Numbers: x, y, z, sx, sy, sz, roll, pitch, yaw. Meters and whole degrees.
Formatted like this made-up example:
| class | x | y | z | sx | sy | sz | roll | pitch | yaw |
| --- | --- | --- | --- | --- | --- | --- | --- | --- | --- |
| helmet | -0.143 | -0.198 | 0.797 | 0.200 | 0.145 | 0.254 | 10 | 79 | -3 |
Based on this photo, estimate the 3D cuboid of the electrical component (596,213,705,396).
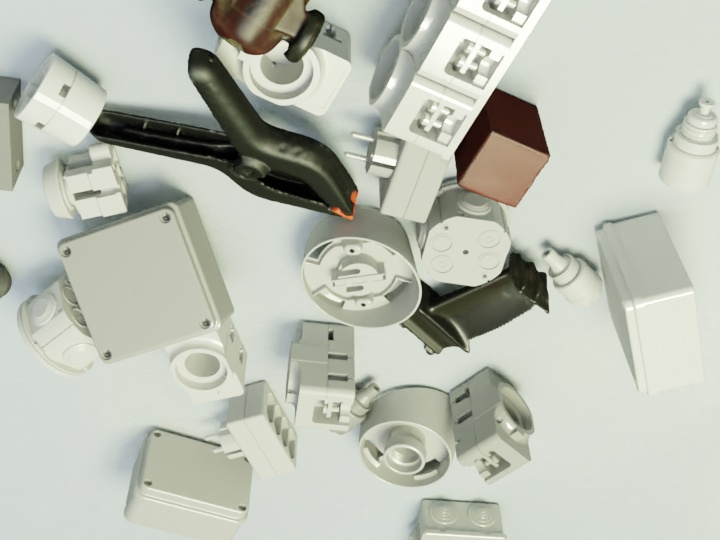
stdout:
| class | x | y | z | sx | sy | sz | roll | pitch | yaw |
| --- | --- | --- | --- | --- | --- | --- | --- | --- | --- |
| electrical component | 0.241 | 0.028 | 0.892 | 0.056 | 0.108 | 0.108 | -14 | 128 | 7 |

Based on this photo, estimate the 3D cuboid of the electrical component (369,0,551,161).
| class | x | y | z | sx | sy | sz | roll | pitch | yaw |
| --- | --- | --- | --- | --- | --- | --- | --- | --- | --- |
| electrical component | 0.067 | -0.167 | 0.745 | 0.062 | 0.089 | 0.150 | 21 | 125 | -17 |

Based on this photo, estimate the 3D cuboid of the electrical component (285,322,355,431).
| class | x | y | z | sx | sy | sz | roll | pitch | yaw |
| --- | --- | --- | --- | --- | --- | --- | --- | --- | --- |
| electrical component | -0.036 | 0.093 | 0.951 | 0.056 | 0.089 | 0.050 | 6 | 128 | -6 |

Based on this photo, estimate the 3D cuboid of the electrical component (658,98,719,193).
| class | x | y | z | sx | sy | sz | roll | pitch | yaw |
| --- | --- | --- | --- | --- | --- | --- | --- | --- | --- |
| electrical component | 0.260 | -0.097 | 0.837 | 0.040 | 0.040 | 0.078 | 3 | 128 | -3 |

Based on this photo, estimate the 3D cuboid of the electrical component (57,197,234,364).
| class | x | y | z | sx | sy | sz | roll | pitch | yaw |
| --- | --- | --- | --- | --- | --- | --- | --- | --- | --- |
| electrical component | -0.173 | 0.008 | 0.877 | 0.109 | 0.056 | 0.108 | -18 | 98 | 12 |

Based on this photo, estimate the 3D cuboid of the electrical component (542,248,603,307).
| class | x | y | z | sx | sy | sz | roll | pitch | yaw |
| --- | --- | --- | --- | --- | --- | --- | --- | --- | --- |
| electrical component | 0.178 | 0.003 | 0.919 | 0.035 | 0.035 | 0.061 | -37 | 118 | 25 |

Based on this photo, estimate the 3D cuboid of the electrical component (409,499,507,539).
| class | x | y | z | sx | sy | sz | roll | pitch | yaw |
| --- | --- | --- | --- | --- | --- | --- | --- | --- | --- |
| electrical component | 0.102 | 0.288 | 1.136 | 0.100 | 0.048 | 0.099 | 5 | 128 | -4 |

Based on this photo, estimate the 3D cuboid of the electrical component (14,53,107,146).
| class | x | y | z | sx | sy | sz | roll | pitch | yaw |
| --- | --- | --- | --- | --- | --- | --- | --- | --- | --- |
| electrical component | -0.221 | -0.125 | 0.798 | 0.047 | 0.055 | 0.055 | 32 | 122 | -28 |

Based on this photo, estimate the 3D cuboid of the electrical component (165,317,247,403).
| class | x | y | z | sx | sy | sz | roll | pitch | yaw |
| --- | --- | --- | --- | --- | --- | --- | --- | --- | --- |
| electrical component | -0.138 | 0.071 | 0.953 | 0.050 | 0.055 | 0.089 | -12 | 128 | 8 |

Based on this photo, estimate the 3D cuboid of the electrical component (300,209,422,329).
| class | x | y | z | sx | sy | sz | roll | pitch | yaw |
| --- | --- | --- | --- | --- | --- | --- | --- | --- | --- |
| electrical component | 0.000 | 0.000 | 0.894 | 0.099 | 0.064 | 0.099 | 0 | 129 | -1 |

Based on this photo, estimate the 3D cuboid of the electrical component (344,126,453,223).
| class | x | y | z | sx | sy | sz | roll | pitch | yaw |
| --- | --- | --- | --- | --- | --- | --- | --- | --- | --- |
| electrical component | 0.026 | -0.089 | 0.834 | 0.076 | 0.047 | 0.083 | 12 | 127 | -10 |

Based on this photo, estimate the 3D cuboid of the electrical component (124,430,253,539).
| class | x | y | z | sx | sy | sz | roll | pitch | yaw |
| --- | --- | --- | --- | --- | --- | --- | --- | --- | --- |
| electrical component | -0.166 | 0.212 | 1.052 | 0.113 | 0.078 | 0.057 | 18 | 129 | -15 |

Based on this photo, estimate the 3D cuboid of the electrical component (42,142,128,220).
| class | x | y | z | sx | sy | sz | roll | pitch | yaw |
| --- | --- | --- | --- | --- | --- | --- | --- | --- | --- |
| electrical component | -0.217 | -0.067 | 0.849 | 0.055 | 0.048 | 0.066 | -12 | 128 | -1 |

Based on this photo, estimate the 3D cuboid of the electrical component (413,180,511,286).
| class | x | y | z | sx | sy | sz | roll | pitch | yaw |
| --- | --- | --- | --- | --- | --- | --- | --- | --- | --- |
| electrical component | 0.084 | -0.030 | 0.880 | 0.080 | 0.051 | 0.080 | 0 | 129 | 0 |

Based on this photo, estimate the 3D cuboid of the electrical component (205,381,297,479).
| class | x | y | z | sx | sy | sz | roll | pitch | yaw |
| --- | --- | --- | --- | --- | --- | --- | --- | --- | --- |
| electrical component | -0.110 | 0.158 | 1.029 | 0.076 | 0.047 | 0.083 | -16 | 127 | 12 |

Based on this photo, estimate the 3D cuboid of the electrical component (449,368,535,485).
| class | x | y | z | sx | sy | sz | roll | pitch | yaw |
| --- | --- | --- | --- | --- | --- | --- | --- | --- | --- |
| electrical component | 0.123 | 0.141 | 0.992 | 0.056 | 0.089 | 0.050 | -37 | 120 | 25 |

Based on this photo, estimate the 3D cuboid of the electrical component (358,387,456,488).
| class | x | y | z | sx | sy | sz | roll | pitch | yaw |
| --- | --- | --- | --- | --- | --- | --- | --- | --- | --- |
| electrical component | 0.048 | 0.160 | 1.035 | 0.099 | 0.064 | 0.099 | 6 | 127 | 8 |

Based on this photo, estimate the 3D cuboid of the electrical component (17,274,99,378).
| class | x | y | z | sx | sy | sz | roll | pitch | yaw |
| --- | --- | --- | --- | --- | --- | --- | --- | --- | --- |
| electrical component | -0.248 | 0.047 | 0.918 | 0.051 | 0.080 | 0.080 | -35 | 121 | 18 |

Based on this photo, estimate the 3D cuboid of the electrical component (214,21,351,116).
| class | x | y | z | sx | sy | sz | roll | pitch | yaw |
| --- | --- | --- | --- | --- | --- | --- | --- | --- | --- |
| electrical component | -0.055 | -0.156 | 0.774 | 0.089 | 0.055 | 0.050 | 22 | 125 | -18 |

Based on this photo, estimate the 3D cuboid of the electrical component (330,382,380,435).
| class | x | y | z | sx | sy | sz | roll | pitch | yaw |
| --- | --- | --- | --- | --- | --- | --- | --- | --- | --- |
| electrical component | -0.006 | 0.127 | 1.015 | 0.035 | 0.035 | 0.061 | 37 | 117 | -26 |
